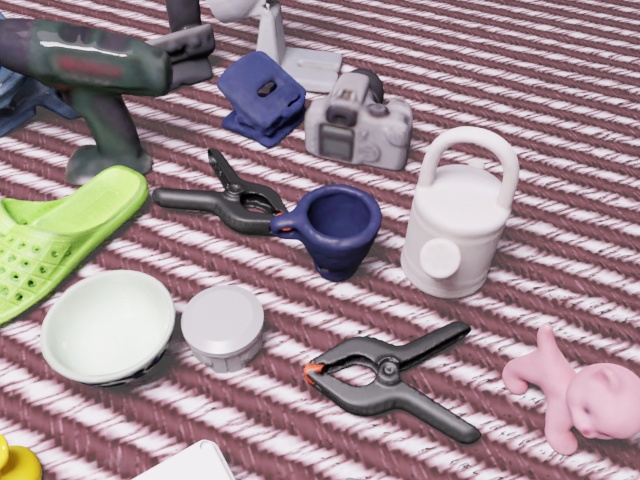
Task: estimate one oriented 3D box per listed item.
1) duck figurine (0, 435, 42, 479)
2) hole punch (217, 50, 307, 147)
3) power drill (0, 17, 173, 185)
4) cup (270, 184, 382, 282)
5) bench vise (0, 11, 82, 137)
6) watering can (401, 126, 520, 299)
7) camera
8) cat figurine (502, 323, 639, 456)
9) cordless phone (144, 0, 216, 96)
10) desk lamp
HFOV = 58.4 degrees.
[{"bbox_3d":[-0.288,0.195,0.456,0.105,0.086,0.077,-29,55,-24],"label":"duck figurine"},{"bbox_3d":[-0.077,-0.201,0.805,0.101,0.091,0.109,26,53,20],"label":"hole punch"},{"bbox_3d":[-0.287,-0.165,0.689,0.229,0.208,0.075,-2,49,-3],"label":"power drill"},{"bbox_3d":[0.006,0.002,0.627,0.118,0.095,0.091,-5,49,-6],"label":"cup"},{"bbox_3d":[-0.410,-0.254,0.755,0.121,0.220,0.208,31,55,23],"label":"bench vise"},{"bbox_3d":[0.145,-0.028,0.591,0.101,0.194,0.173,2,49,0],"label":"watering can"},{"bbox_3d":[0.062,-0.181,0.785,0.143,0.101,0.137,13,50,9],"label":"camera"},{"bbox_3d":[0.233,0.130,0.507,0.067,0.118,0.127,-21,53,-19],"label":"cat figurine"},{"bbox_3d":[-0.233,-0.322,0.843,0.148,0.185,0.094,-30,56,-24],"label":"cordless phone"},{"bbox_3d":[-0.067,-0.342,0.846,0.203,0.214,0.118,6,49,4],"label":"desk lamp"}]
